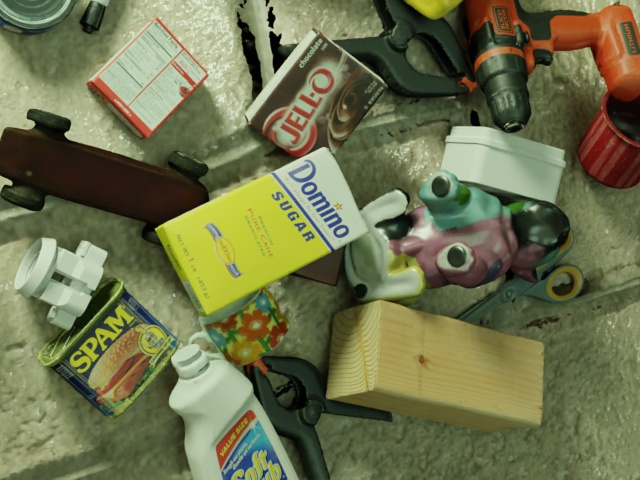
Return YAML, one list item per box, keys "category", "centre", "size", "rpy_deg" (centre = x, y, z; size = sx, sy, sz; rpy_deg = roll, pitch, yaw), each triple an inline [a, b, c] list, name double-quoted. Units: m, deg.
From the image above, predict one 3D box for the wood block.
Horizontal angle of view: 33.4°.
- category: "wood block"
  centre: [0.120, 0.132, 1.085]
  size: [0.205, 0.090, 0.091]
  rpy_deg: [16, 69, -27]

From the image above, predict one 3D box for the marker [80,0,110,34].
- category: "marker"
  centre: [-0.190, -0.244, 0.971]
  size: [0.020, 0.020, 0.121]
  rpy_deg: [22, 84, -24]

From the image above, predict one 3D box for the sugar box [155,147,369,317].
- category: "sugar box"
  centre: [-0.051, -0.009, 0.981]
  size: [0.176, 0.048, 0.093]
  rpy_deg: [-28, 95, -17]

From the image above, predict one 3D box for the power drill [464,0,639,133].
- category: "power drill"
  centre: [0.246, -0.189, 1.109]
  size: [0.187, 0.057, 0.184]
  rpy_deg: [2, 64, -18]

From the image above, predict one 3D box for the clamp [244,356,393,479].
- category: "clamp"
  centre: [-0.015, 0.183, 1.067]
  size: [0.171, 0.039, 0.120]
  rpy_deg: [35, 64, -17]

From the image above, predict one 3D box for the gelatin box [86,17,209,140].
- category: "gelatin box"
  centre: [-0.158, -0.149, 0.986]
  size: [0.073, 0.030, 0.089]
  rpy_deg: [46, 74, -19]

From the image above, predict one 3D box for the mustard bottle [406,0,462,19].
- category: "mustard bottle"
  centre: [0.144, -0.312, 1.086]
  size: [0.096, 0.058, 0.191]
  rpy_deg: [48, 58, -8]

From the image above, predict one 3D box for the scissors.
- category: "scissors"
  centre: [0.222, 0.068, 1.185]
  size: [0.201, 0.016, 0.096]
  rpy_deg: [-46, 110, -15]

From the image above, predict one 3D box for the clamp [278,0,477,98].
- category: "clamp"
  centre: [0.066, -0.200, 1.083]
  size: [0.209, 0.036, 0.164]
  rpy_deg: [38, 79, -19]

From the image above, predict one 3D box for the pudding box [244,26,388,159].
- category: "pudding box"
  centre: [-0.005, -0.135, 1.035]
  size: [0.090, 0.039, 0.113]
  rpy_deg: [34, 100, -24]

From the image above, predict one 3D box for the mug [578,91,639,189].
- category: "mug"
  centre: [0.339, -0.119, 1.181]
  size: [0.093, 0.082, 0.117]
  rpy_deg: [21, 53, -1]

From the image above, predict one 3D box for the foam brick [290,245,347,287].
- category: "foam brick"
  centre: [-0.007, 0.001, 1.054]
  size: [0.051, 0.053, 0.078]
  rpy_deg: [15, 86, -25]

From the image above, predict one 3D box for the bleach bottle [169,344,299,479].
- category: "bleach bottle"
  centre: [-0.083, 0.213, 1.009]
  size: [0.102, 0.068, 0.251]
  rpy_deg: [-32, 113, -22]

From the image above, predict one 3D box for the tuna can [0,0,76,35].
- category: "tuna can"
  centre: [-0.256, -0.224, 0.934]
  size: [0.086, 0.034, 0.086]
  rpy_deg: [-2, 94, -25]

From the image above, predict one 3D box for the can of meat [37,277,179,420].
- category: "can of meat"
  centre: [-0.191, 0.100, 0.974]
  size: [0.102, 0.058, 0.084]
  rpy_deg: [-49, 113, -14]
